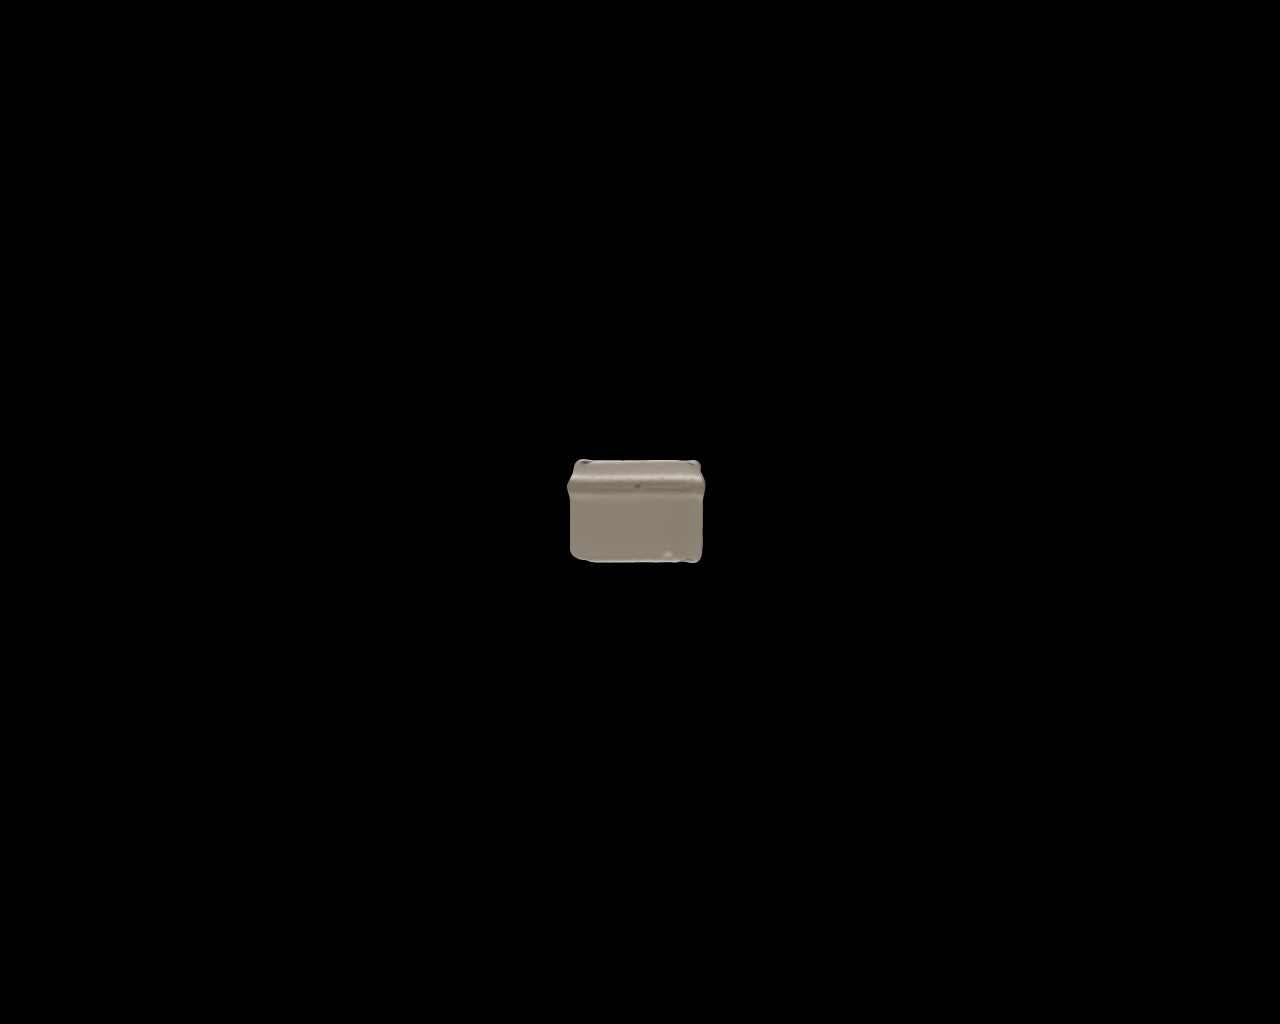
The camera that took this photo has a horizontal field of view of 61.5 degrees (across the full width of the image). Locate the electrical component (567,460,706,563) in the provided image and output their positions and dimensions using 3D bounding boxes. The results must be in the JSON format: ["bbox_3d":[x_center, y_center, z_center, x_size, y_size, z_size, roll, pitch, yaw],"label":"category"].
[{"bbox_3d":[0.001,-0.003,0.650,0.078,0.057,0.113,0,2,4],"label":"electrical component"}]
